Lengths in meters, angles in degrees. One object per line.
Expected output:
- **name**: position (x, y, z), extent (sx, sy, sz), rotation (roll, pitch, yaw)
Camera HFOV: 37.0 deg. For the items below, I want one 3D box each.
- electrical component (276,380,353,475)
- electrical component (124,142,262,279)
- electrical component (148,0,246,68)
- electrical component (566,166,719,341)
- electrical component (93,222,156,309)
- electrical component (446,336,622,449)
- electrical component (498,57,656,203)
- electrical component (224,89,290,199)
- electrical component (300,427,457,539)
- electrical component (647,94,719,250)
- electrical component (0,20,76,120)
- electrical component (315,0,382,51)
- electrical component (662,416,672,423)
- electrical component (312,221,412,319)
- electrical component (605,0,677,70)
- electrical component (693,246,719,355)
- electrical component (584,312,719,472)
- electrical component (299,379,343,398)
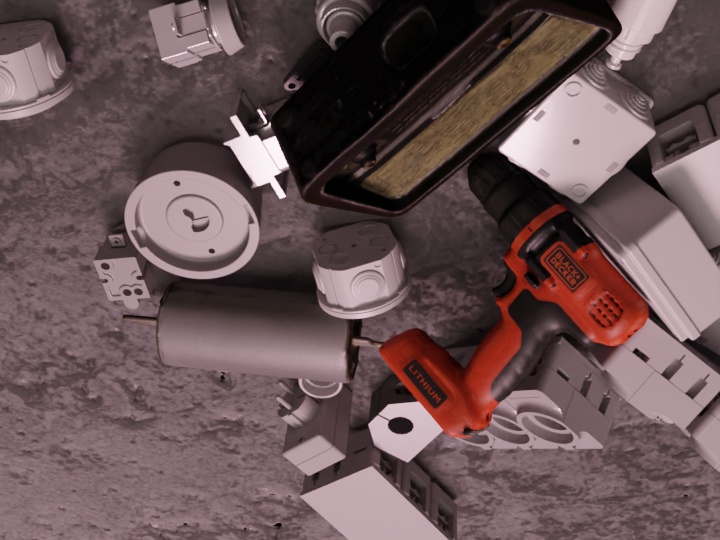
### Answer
- **electrical component**: position (-0.051, 0.132, 1.003), extent (0.047, 0.083, 0.076), rotation (-31, 120, 27)
- **electrical component**: position (-0.131, -0.053, 0.873), extent (0.108, 0.060, 0.108), rotation (3, 130, 3)
- **electrical component**: position (-0.115, -0.174, 0.776), extent (0.055, 0.066, 0.048), rotation (-15, 92, 7)
- **electrical component**: position (0.225, -0.016, 0.831), extent (0.056, 0.108, 0.108), rotation (-39, 119, 6)
- **electrical component**: position (-0.197, -0.010, 0.918), extent (0.048, 0.055, 0.066), rotation (-5, 129, 9)
- **electrical component**: position (0.138, 0.114, 0.942), extent (0.089, 0.061, 0.150), rotation (41, 151, -25)
- **electrical component**: position (0.160, -0.108, 0.805), extent (0.100, 0.048, 0.099), rotation (30, 126, -18)
- **electrical component**: position (-0.066, -0.103, 0.838), extent (0.064, 0.042, 0.081), rotation (-20, 125, 16)
- **electrical component**: position (0.022, 0.232, 1.092), extent (0.089, 0.061, 0.150), rotation (-27, 122, 25)
- **electrical component**: position (0.301, -0.093, 0.795), extent (0.150, 0.061, 0.089), rotation (-27, 122, 25)
- **electrical component**: position (-0.256, -0.148, 0.796), extent (0.080, 0.080, 0.051), rotation (-4, 124, 9)
- **electrical component**: position (-0.010, -0.175, 0.759), extent (0.048, 0.062, 0.048), rotation (3, 129, 4)
- **electrical component**: position (0.271, 0.107, 0.975), extent (0.055, 0.045, 0.045), rotation (33, 125, -19)
- **electrical component**: position (0.000, 0.000, 0.892), extent (0.080, 0.080, 0.051), rotation (-7, 123, 11)
- **electrical component**: position (0.193, -0.176, 0.751), extent (0.040, 0.040, 0.078), rotation (15, 130, -6)
- **electrical component**: position (0.309, 0.022, 0.898), extent (0.100, 0.048, 0.099), rotation (29, 126, -18)
- **electrical component**: position (0.269, 0.099, 0.890), extent (0.186, 0.105, 0.060), rotation (37, 101, -12)
- **electrical component**: position (-0.034, 0.088, 0.989), extent (0.040, 0.046, 0.040), rotation (3, 130, 3)
